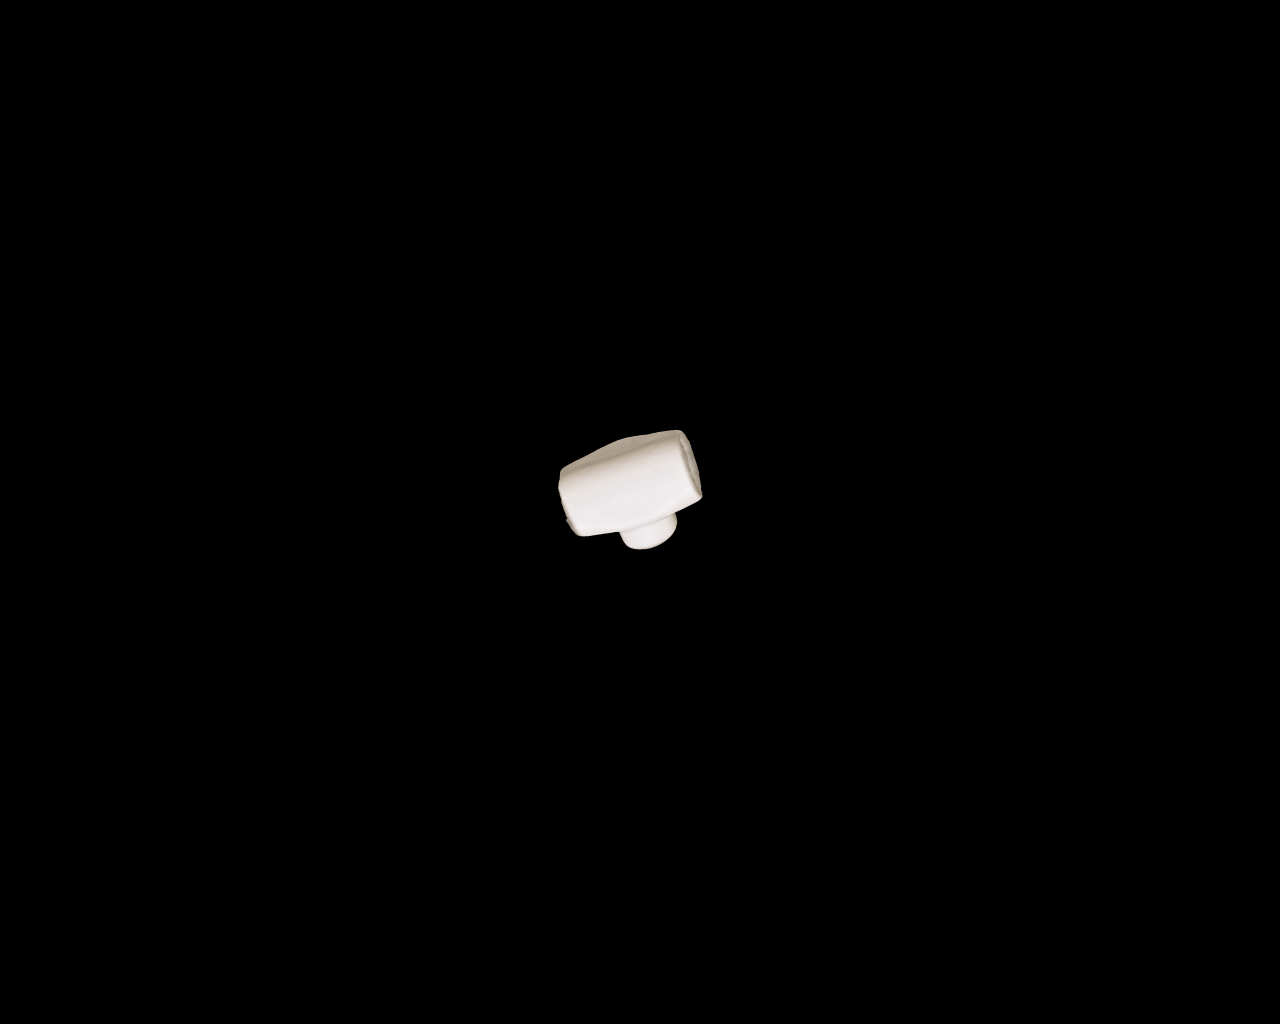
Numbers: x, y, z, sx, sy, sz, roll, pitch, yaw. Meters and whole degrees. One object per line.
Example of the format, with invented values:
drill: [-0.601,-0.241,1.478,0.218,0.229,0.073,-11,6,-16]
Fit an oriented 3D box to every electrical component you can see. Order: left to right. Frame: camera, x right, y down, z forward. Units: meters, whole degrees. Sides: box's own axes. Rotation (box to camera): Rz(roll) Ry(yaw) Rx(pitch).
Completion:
electrical component: [0.001,-0.003,0.650,0.077,0.079,0.044,-18,28,10]
